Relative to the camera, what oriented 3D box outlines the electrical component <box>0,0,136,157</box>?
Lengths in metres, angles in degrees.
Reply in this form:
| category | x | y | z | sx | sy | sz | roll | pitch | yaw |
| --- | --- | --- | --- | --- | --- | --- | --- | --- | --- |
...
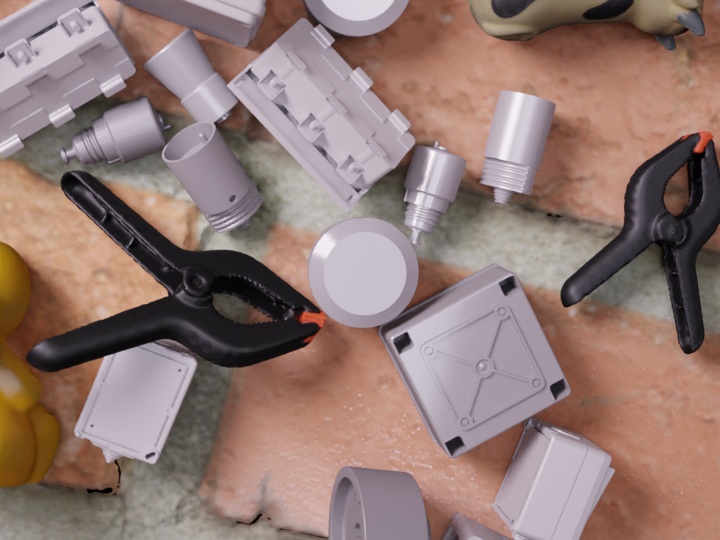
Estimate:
| category | x | y | z | sx | sy | sz | roll | pitch | yaw |
| --- | --- | --- | --- | --- | --- | --- | --- | --- | --- |
| electrical component | -0.221 | -0.133 | 0.736 | 0.121 | 0.063 | 0.078 | -31 | 140 | -4 |

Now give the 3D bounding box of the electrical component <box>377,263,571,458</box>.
| category | x | y | z | sx | sy | sz | roll | pitch | yaw |
| --- | --- | --- | --- | --- | --- | --- | --- | --- | --- |
| electrical component | 0.086 | 0.068 | 0.814 | 0.109 | 0.056 | 0.108 | -28 | 100 | -4 |

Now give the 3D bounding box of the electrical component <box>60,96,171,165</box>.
| category | x | y | z | sx | sy | sz | roll | pitch | yaw |
| --- | --- | --- | --- | --- | --- | --- | --- | --- | --- |
| electrical component | -0.174 | -0.094 | 0.765 | 0.078 | 0.040 | 0.040 | -21 | 99 | -6 |

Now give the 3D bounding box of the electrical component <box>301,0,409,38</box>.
| category | x | y | z | sx | sy | sz | roll | pitch | yaw |
| --- | --- | --- | --- | --- | --- | --- | --- | --- | --- |
| electrical component | -0.005 | -0.206 | 0.773 | 0.080 | 0.051 | 0.080 | -1 | 96 | -8 |

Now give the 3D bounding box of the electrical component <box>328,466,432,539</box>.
| category | x | y | z | sx | sy | sz | roll | pitch | yaw |
| --- | --- | --- | --- | --- | --- | --- | --- | --- | --- |
| electrical component | 0.018 | 0.199 | 0.794 | 0.060 | 0.108 | 0.108 | 2 | 96 | -15 |

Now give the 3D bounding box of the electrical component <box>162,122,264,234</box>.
| category | x | y | z | sx | sy | sz | roll | pitch | yaw |
| --- | --- | --- | --- | --- | --- | --- | --- | --- | --- |
| electrical component | -0.102 | -0.062 | 0.773 | 0.043 | 0.043 | 0.081 | -35 | 126 | -4 |

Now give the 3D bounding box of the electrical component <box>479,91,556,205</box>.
| category | x | y | z | sx | sy | sz | roll | pitch | yaw |
| --- | --- | --- | --- | --- | --- | --- | --- | --- | --- |
| electrical component | 0.116 | -0.089 | 0.807 | 0.043 | 0.043 | 0.081 | 13 | 94 | -10 |

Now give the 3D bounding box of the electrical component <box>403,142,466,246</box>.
| category | x | y | z | sx | sy | sz | roll | pitch | yaw |
| --- | --- | --- | --- | --- | --- | --- | --- | --- | --- |
| electrical component | 0.051 | -0.057 | 0.803 | 0.040 | 0.040 | 0.078 | 17 | 93 | -10 |

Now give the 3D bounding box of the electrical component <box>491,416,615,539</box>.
| category | x | y | z | sx | sy | sz | roll | pitch | yaw |
| --- | --- | --- | --- | --- | --- | --- | --- | --- | --- |
| electrical component | 0.148 | 0.171 | 0.831 | 0.061 | 0.062 | 0.096 | 21 | 93 | -10 |

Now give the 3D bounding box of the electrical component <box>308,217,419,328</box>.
| category | x | y | z | sx | sy | sz | roll | pitch | yaw |
| --- | --- | --- | --- | --- | --- | --- | --- | --- | --- |
| electrical component | 0.000 | 0.000 | 0.796 | 0.080 | 0.051 | 0.080 | -1 | 96 | -8 |

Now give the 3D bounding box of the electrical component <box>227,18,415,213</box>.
| category | x | y | z | sx | sy | sz | roll | pitch | yaw |
| --- | --- | --- | --- | --- | --- | --- | --- | --- | --- |
| electrical component | -0.024 | -0.113 | 0.767 | 0.121 | 0.063 | 0.078 | 47 | 48 | -10 |

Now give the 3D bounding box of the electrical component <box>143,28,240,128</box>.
| category | x | y | z | sx | sy | sz | roll | pitch | yaw |
| --- | --- | --- | --- | --- | --- | --- | --- | --- | --- |
| electrical component | -0.118 | -0.134 | 0.770 | 0.044 | 0.044 | 0.065 | -40 | 105 | -3 |

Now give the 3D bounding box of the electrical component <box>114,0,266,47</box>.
| category | x | y | z | sx | sy | sz | roll | pitch | yaw |
| --- | --- | --- | --- | --- | --- | --- | --- | --- | --- |
| electrical component | -0.114 | -0.201 | 0.728 | 0.109 | 0.109 | 0.056 | 18 | 90 | -10 |

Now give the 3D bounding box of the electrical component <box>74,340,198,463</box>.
| category | x | y | z | sx | sy | sz | roll | pitch | yaw |
| --- | --- | --- | --- | --- | --- | --- | --- | --- | --- |
| electrical component | -0.163 | 0.092 | 0.776 | 0.062 | 0.061 | 0.096 | 23 | 92 | -10 |

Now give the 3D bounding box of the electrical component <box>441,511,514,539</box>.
| category | x | y | z | sx | sy | sz | roll | pitch | yaw |
| --- | --- | --- | --- | --- | --- | --- | --- | --- | --- |
| electrical component | 0.084 | 0.280 | 0.833 | 0.089 | 0.062 | 0.150 | 27 | 91 | -10 |
